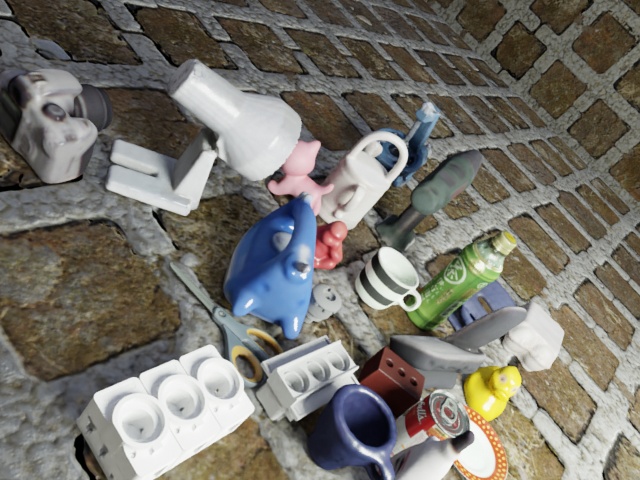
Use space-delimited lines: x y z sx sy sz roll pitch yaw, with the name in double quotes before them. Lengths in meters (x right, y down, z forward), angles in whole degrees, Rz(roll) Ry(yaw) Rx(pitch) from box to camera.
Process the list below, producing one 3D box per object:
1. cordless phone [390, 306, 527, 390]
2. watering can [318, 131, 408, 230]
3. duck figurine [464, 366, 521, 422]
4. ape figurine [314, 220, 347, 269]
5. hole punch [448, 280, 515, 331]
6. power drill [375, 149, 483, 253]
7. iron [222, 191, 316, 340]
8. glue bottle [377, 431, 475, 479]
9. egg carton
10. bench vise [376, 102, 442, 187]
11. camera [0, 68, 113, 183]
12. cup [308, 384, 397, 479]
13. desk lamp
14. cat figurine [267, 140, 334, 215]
"cordless phone" 0.210 0.145 0.869 0.148 0.184 0.094 8 46 -39
"watering can" 0.076 -0.121 1.027 0.101 0.193 0.172 18 40 -30
"duck figurine" 0.290 0.236 0.935 0.077 0.086 0.105 42 34 1
"ape figurine" 0.008 0.003 0.913 0.078 0.092 0.076 40 34 -2
"hole punch" 0.296 0.132 1.052 0.101 0.091 0.108 -4 54 -46
"power drill" 0.207 -0.077 1.093 0.075 0.208 0.230 45 34 6
"iron" -0.047 0.005 0.813 0.119 0.141 0.258 27 36 -20
"glue bottle" 0.117 0.261 0.659 0.037 0.173 0.078 40 34 -1
"egg carton" 0.419 0.188 1.129 0.107 0.069 0.151 45 34 6
"bench vise" 0.183 -0.210 1.208 0.121 0.219 0.208 44 34 4
"camera" -0.335 -0.166 0.758 0.143 0.100 0.137 48 35 11
"cup" 0.035 0.242 0.671 0.092 0.094 0.117 1 50 -43
"desk lamp" -0.160 -0.136 0.795 0.204 0.213 0.117 18 40 -30
"cat figurine" -0.030 -0.116 0.985 0.127 0.117 0.067 46 34 8
